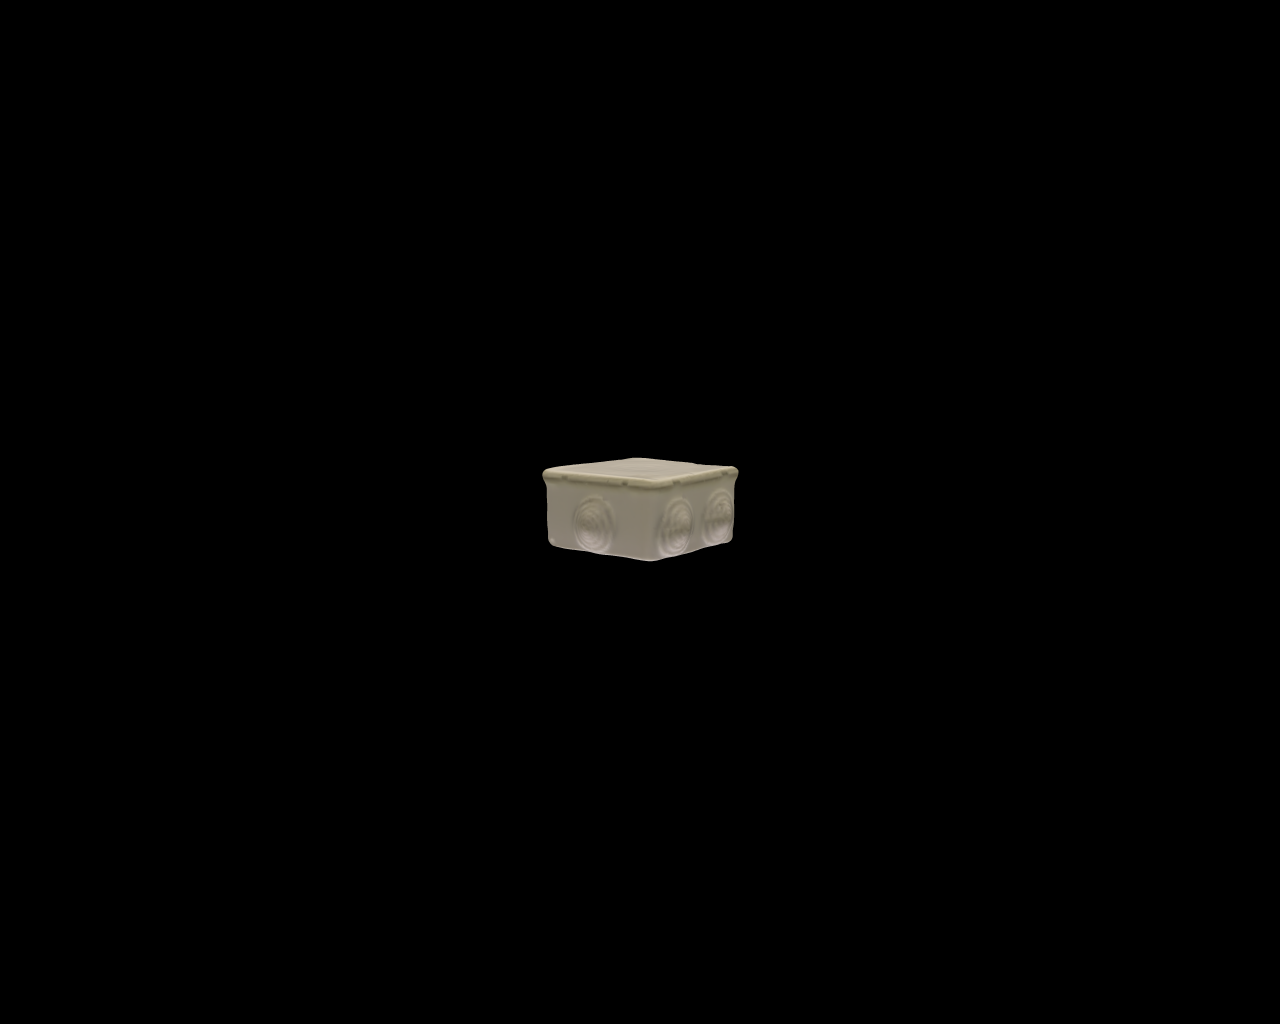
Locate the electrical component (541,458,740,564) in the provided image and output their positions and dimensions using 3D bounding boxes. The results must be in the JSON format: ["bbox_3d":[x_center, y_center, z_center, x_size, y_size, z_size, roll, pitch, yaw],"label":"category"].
[{"bbox_3d":[0.001,-0.003,0.650,0.100,0.048,0.100,7,12,39],"label":"electrical component"}]
